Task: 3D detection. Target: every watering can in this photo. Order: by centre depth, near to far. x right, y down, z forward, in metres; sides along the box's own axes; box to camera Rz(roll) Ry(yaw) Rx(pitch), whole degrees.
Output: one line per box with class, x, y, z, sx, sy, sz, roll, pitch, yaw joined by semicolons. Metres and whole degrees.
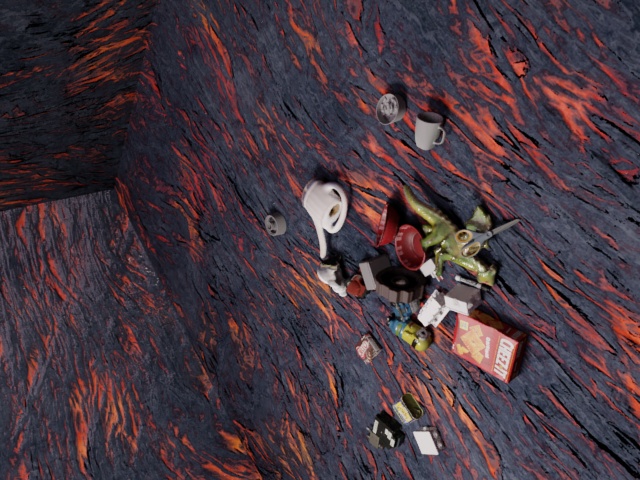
watering can;0.006;-0.105;2.095;0.228;0.105;0.340;48;134;29

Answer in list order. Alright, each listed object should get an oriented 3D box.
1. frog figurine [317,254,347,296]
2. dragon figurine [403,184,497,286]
frog figurine;0.056;0.158;2.134;0.139;0.123;0.157;-114;12;-67
dragon figurine;0.434;-0.032;1.639;0.240;0.123;0.412;-27;84;34
